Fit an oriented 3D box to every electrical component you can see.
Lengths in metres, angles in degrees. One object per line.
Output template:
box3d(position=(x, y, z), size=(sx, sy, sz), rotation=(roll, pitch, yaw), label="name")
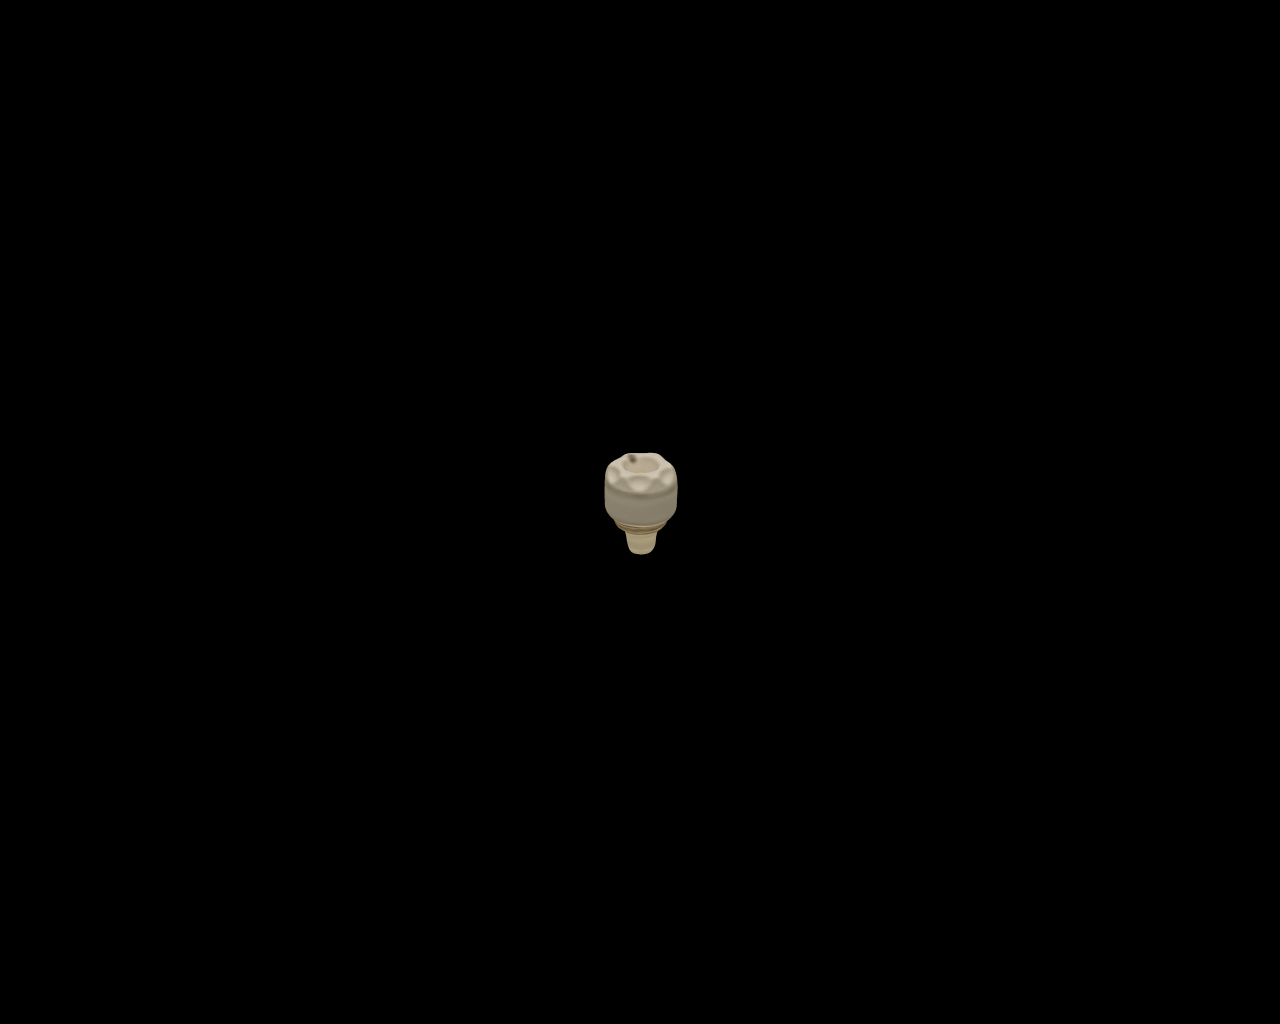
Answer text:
box3d(position=(0.001, -0.003, 0.650), size=(0.043, 0.062, 0.043), rotation=(0, 29, 0), label="electrical component")
